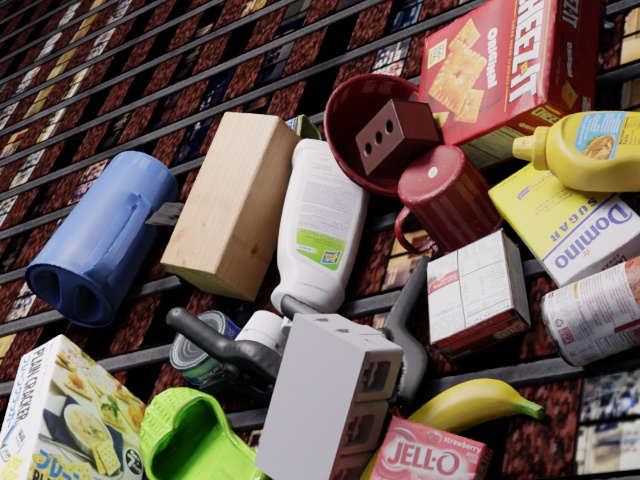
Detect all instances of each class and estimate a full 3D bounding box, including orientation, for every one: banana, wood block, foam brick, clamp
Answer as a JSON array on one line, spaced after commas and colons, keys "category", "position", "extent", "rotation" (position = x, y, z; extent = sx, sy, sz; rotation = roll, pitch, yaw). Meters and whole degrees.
[{"category": "banana", "position": [0.097, 0.176, 0.926], "extent": [0.198, 0.037, 0.070], "rotation": [-36, 32, 10]}, {"category": "wood block", "position": [-0.096, -0.042, 1.289], "extent": [0.090, 0.090, 0.206], "rotation": [10, 71, 37]}, {"category": "foam brick", "position": [0.082, -0.106, 1.133], "extent": [0.078, 0.051, 0.053], "rotation": [-46, 52, 48]}, {"category": "clamp", "position": [0.063, 0.099, 1.035], "extent": [0.164, 0.036, 0.210], "rotation": [-21, 42, -3]}, {"category": "clamp", "position": [-0.090, 0.125, 1.121], "extent": [0.172, 0.120, 0.039], "rotation": [1, 44, 42]}]

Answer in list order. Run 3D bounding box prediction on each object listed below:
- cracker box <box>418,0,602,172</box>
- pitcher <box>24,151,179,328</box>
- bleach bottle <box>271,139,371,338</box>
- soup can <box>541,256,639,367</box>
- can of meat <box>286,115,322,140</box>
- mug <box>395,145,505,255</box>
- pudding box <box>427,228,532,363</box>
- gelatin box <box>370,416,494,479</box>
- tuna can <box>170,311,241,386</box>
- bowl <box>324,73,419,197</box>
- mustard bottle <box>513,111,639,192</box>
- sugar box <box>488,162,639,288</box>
[{"category": "cracker box", "position": [0.189, -0.170, 1.115], "extent": [0.214, 0.072, 0.164], "rotation": [-22, 54, 55]}, {"category": "pitcher", "position": [-0.287, -0.010, 1.480], "extent": [0.149, 0.145, 0.242], "rotation": [12, 52, 19]}, {"category": "bleach bottle", "position": [-0.008, 0.001, 1.194], "extent": [0.102, 0.068, 0.250], "rotation": [14, 52, 3]}, {"category": "soup can", "position": [0.243, 0.057, 0.879], "extent": [0.102, 0.068, 0.068], "rotation": [-26, 35, 26]}, {"category": "can of meat", "position": [-0.047, -0.110, 1.402], "extent": [0.084, 0.057, 0.102], "rotation": [-23, 38, 25]}, {"category": "mug", "position": [0.125, -0.036, 1.102], "extent": [0.117, 0.081, 0.093], "rotation": [-42, 32, 1]}, {"category": "pudding box", "position": [0.149, 0.052, 1.015], "extent": [0.090, 0.039, 0.113], "rotation": [-26, 38, 24]}, {"category": "gelatin box", "position": [0.089, 0.193, 0.882], "extent": [0.089, 0.030, 0.073], "rotation": [14, 73, 31]}, {"category": "tuna can", "position": [-0.132, 0.124, 1.238], "extent": [0.086, 0.033, 0.086], "rotation": [-28, 35, 22]}, {"category": "bowl", "position": [0.073, -0.108, 1.215], "extent": [0.162, 0.162, 0.055], "rotation": [-64, 6, -31]}, {"category": "mustard bottle", "position": [0.270, -0.080, 0.960], "extent": [0.192, 0.058, 0.096], "rotation": [5, 41, 23]}, {"category": "sugar box", "position": [0.234, -0.017, 0.996], "extent": [0.093, 0.048, 0.176], "rotation": [-35, 31, 6]}]
